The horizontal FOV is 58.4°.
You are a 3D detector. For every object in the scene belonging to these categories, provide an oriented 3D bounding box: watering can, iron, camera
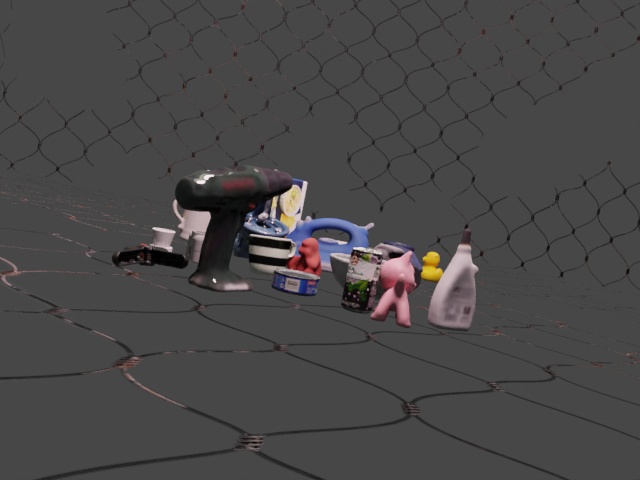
[{"bbox_3d":[-0.307,-0.091,1.547,0.100,0.194,0.173,14,5,37],"label":"watering can"},{"bbox_3d":[0.013,0.005,1.460,0.258,0.141,0.118,11,4,-7],"label":"iron"},{"bbox_3d":[0.154,0.064,1.309,0.144,0.101,0.136,8,5,-35],"label":"camera"}]

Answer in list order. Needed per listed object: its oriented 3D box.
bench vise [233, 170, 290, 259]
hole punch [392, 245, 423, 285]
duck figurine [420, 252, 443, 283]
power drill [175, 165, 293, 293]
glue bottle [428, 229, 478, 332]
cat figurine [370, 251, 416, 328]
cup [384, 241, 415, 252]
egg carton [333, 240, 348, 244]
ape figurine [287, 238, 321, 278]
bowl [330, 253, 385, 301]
[{"bbox_3d":[-0.147,-0.057,1.324,0.122,0.220,0.206,8,5,-40],"label":"bench vise"},{"bbox_3d":[0.218,0.066,1.535,0.109,0.091,0.101,10,4,-19],"label":"hole punch"},{"bbox_3d":[0.337,0.080,1.722,0.078,0.086,0.104,10,4,-21],"label":"duck figurine"},{"bbox_3d":[-0.141,-0.024,0.937,0.075,0.208,0.230,14,5,36],"label":"power drill"},{"bbox_3d":[0.234,0.066,0.970,0.078,0.173,0.037,9,4,-23],"label":"glue bottle"},{"bbox_3d":[0.128,0.075,0.950,0.067,0.118,0.128,11,4,5],"label":"cat figurine"},{"bbox_3d":[0.225,0.056,1.673,0.091,0.095,0.118,11,4,1],"label":"cup"},{"bbox_3d":[0.057,0.040,1.611,0.107,0.069,0.150,10,4,-16],"label":"egg carton"},{"bbox_3d":[-0.028,0.040,1.195,0.076,0.092,0.077,9,4,-28],"label":"ape figurine"},{"bbox_3d":[0.095,0.077,1.137,0.167,0.075,0.167,11,4,0],"label":"bowl"}]
